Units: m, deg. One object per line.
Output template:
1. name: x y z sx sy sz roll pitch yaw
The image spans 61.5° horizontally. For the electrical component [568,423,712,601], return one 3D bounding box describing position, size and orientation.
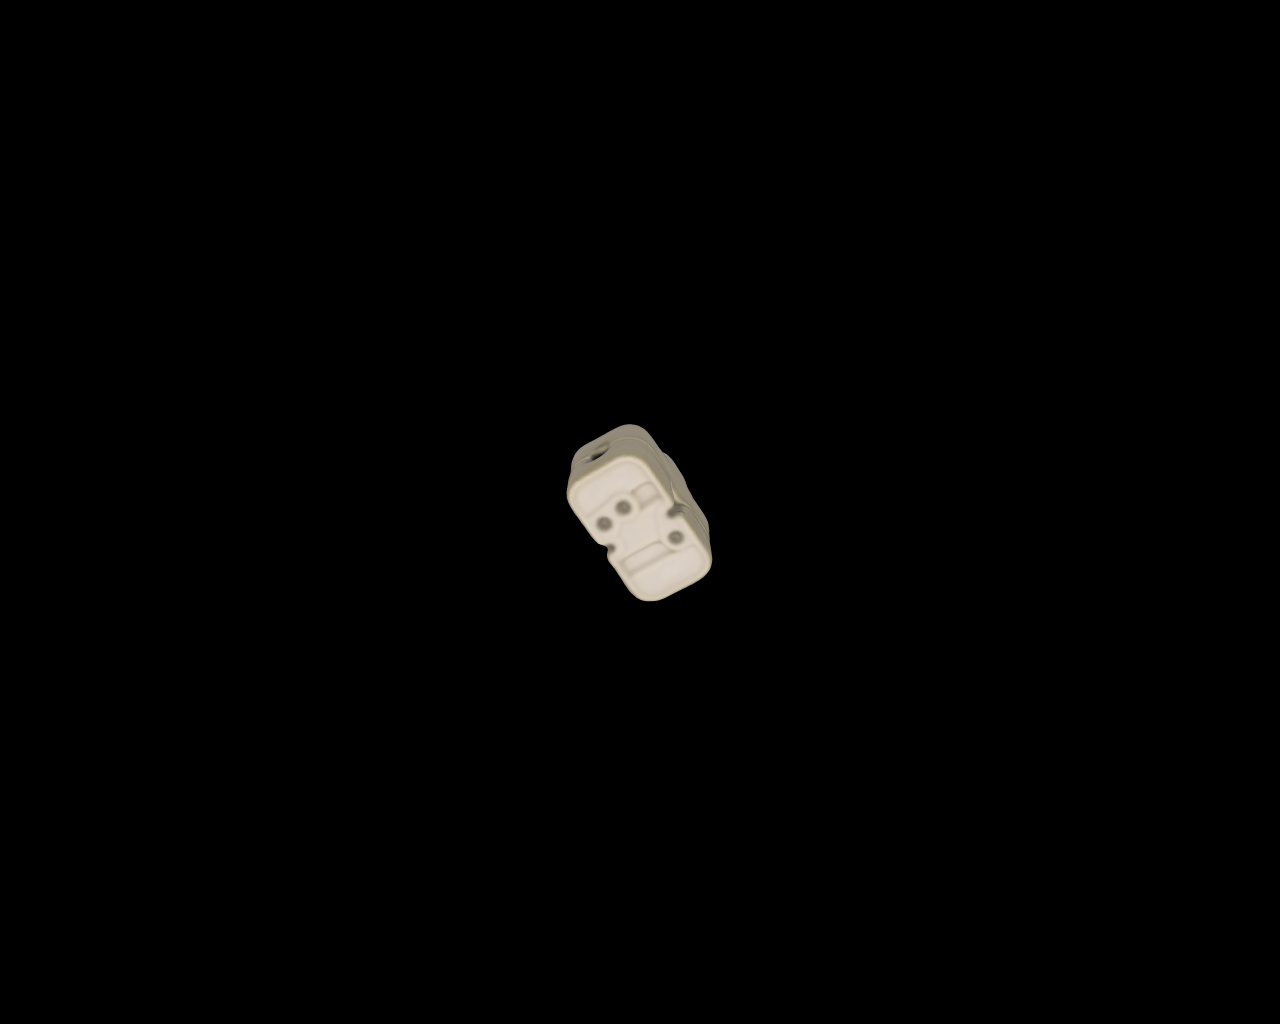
1. electrical component: 0.001 -0.003 0.650 0.053 0.095 0.059 -29 24 14
